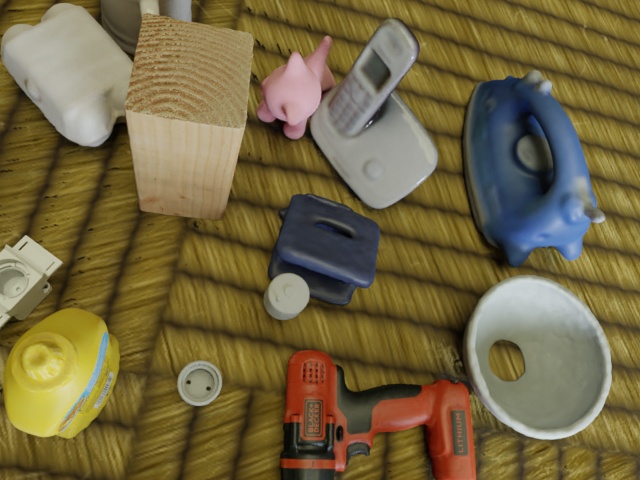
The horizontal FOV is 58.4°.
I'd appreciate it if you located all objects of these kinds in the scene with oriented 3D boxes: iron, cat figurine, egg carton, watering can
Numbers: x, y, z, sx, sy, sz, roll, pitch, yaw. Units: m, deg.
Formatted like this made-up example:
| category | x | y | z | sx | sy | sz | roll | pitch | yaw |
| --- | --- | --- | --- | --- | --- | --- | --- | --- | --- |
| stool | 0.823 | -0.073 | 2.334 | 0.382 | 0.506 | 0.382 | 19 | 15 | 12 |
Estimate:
| category | x | y | z | sx | sy | sz | roll | pitch | yaw |
| --- | --- | --- | --- | --- | --- | --- | --- | --- | --- |
| iron | 0.247 | -0.106 | 0.667 | 0.119 | 0.141 | 0.258 | -6 | 74 | -16 |
| cat figurine | -0.022 | -0.172 | 0.632 | 0.067 | 0.117 | 0.128 | 33 | 67 | -1 |
| egg carton | -0.253 | -0.172 | 0.597 | 0.107 | 0.069 | 0.150 | -41 | 86 | -23 |
| watering can | -0.185 | -0.293 | 0.588 | 0.101 | 0.194 | 0.173 | -30 | 81 | -21 |

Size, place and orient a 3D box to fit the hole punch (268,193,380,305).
| category | x | y | z | sx | sy | sz | roll | pitch | yaw |
| --- | --- | --- | --- | --- | --- | --- | --- | --- | --- |
| hole punch | 0.005 | 0.002 | 0.594 | 0.109 | 0.091 | 0.101 | 20 | 68 | -7 |

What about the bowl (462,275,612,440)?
| category | x | y | z | sx | sy | sz | roll | pitch | yaw |
| --- | --- | --- | --- | --- | --- | --- | --- | --- | --- |
| bowl | 0.219 | 0.127 | 0.617 | 0.168 | 0.074 | 0.167 | 5 | 71 | -13 |

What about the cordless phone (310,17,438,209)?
| category | x | y | z | sx | sy | sz | roll | pitch | yaw |
| --- | --- | --- | --- | --- | --- | --- | --- | --- | --- |
| cordless phone | 0.072 | -0.129 | 0.605 | 0.094 | 0.185 | 0.147 | -37 | 84 | -22 |
